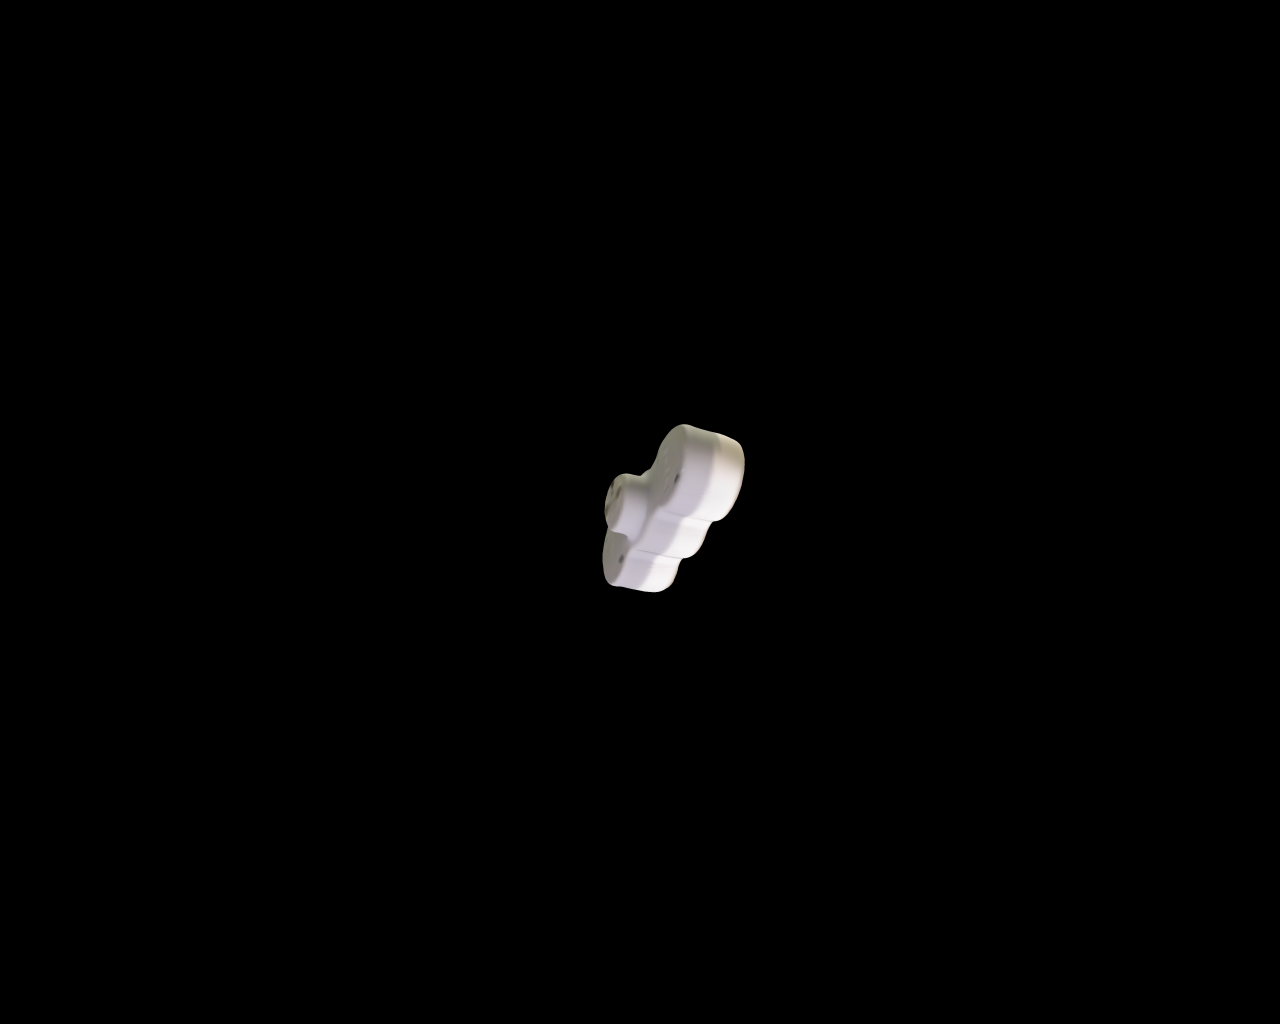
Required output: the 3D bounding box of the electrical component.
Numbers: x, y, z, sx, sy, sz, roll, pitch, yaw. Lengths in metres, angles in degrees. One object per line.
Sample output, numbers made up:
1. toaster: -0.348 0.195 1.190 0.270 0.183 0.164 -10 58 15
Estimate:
1. electrical component: 0.001 -0.003 0.650 0.074 0.052 0.138 13 -38 -18
